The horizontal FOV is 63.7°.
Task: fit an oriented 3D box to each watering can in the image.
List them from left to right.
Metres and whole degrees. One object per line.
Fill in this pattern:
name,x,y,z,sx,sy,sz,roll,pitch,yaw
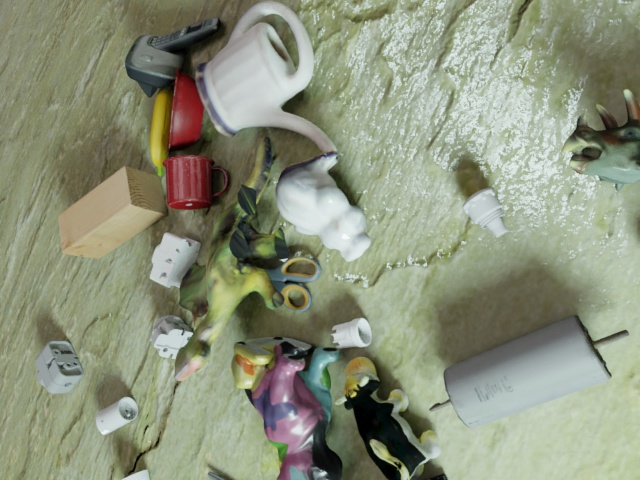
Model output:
watering can,-0.099,-0.250,0.877,0.222,0.103,0.353,-27,66,24

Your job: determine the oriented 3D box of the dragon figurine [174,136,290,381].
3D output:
dragon figurine,-0.167,0.029,0.847,0.240,0.121,0.420,-31,41,33

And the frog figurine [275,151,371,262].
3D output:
frog figurine,0.002,-0.039,0.766,0.135,0.123,0.161,-34,69,57
